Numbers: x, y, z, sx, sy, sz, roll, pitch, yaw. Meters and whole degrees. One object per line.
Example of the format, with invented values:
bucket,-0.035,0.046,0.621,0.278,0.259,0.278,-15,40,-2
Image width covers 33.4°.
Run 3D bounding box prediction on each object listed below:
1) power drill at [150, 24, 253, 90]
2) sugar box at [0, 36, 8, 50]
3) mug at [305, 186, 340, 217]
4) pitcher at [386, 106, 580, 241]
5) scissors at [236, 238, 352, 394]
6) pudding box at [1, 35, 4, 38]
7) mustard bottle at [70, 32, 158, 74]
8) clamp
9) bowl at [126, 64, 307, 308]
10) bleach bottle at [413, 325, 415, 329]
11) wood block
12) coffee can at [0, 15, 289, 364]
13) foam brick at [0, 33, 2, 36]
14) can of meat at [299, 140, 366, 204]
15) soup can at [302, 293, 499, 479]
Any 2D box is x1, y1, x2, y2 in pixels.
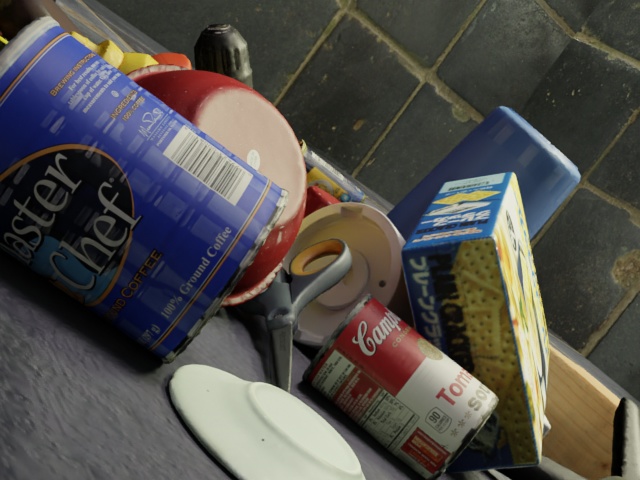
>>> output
power drill,-0.099,-0.097,0.869,0.057,0.184,0.188,-13,26,-22
sugar box,-0.239,-0.116,0.695,0.093,0.048,0.176,34,6,-26
mug,-0.006,0.001,0.937,0.093,0.081,0.117,30,9,-47
pitcher,0.132,-0.009,1.036,0.144,0.243,0.149,35,13,-30
scissors,-0.008,0.041,0.668,0.202,0.096,0.016,-135,-158,-67
pudding box,-0.217,-0.123,0.890,0.090,0.039,0.113,39,7,7
mustard bottle,-0.100,-0.069,0.720,0.191,0.058,0.096,43,24,-28
clamp,0.199,0.189,0.756,0.164,0.036,0.210,0,34,-18
bowl,-0.060,-0.042,0.656,0.161,0.055,0.162,20,60,-40
bleach bottle,0.065,0.072,0.905,0.250,0.068,0.103,26,-1,-39
wood block,0.242,0.184,0.921,0.090,0.090,0.206,34,7,-32
coffee can,-0.100,-0.022,0.505,0.140,0.103,0.103,36,6,-9
foam brick,-0.270,-0.182,0.865,0.053,0.078,0.051,35,7,5
can of meat,-0.016,-0.032,1.045,0.084,0.102,0.057,38,7,-11
soup can,0.049,0.091,0.653,0.102,0.068,0.068,38,7,9
